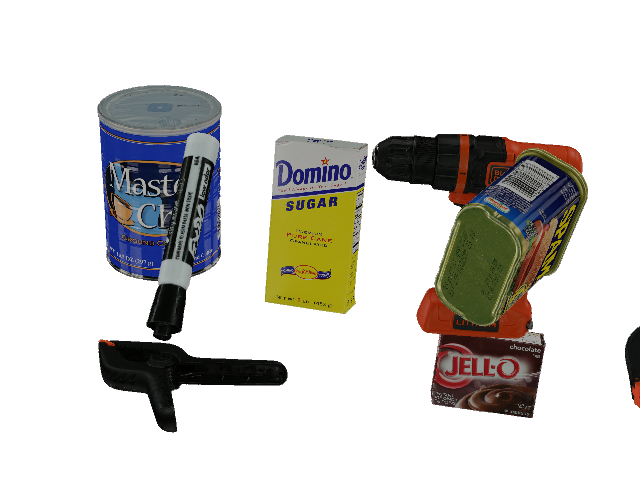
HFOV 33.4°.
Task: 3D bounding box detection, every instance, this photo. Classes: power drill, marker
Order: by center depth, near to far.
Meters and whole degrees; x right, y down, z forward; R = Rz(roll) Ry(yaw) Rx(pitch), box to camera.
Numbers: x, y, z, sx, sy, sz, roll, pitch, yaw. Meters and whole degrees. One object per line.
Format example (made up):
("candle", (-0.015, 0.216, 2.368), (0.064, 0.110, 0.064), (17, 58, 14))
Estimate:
("marker", (-0.075, -0.003, 0.586), (0.020, 0.121, 0.020), (7, -24, 3))
("power drill", (0.133, -0.006, 0.968), (0.184, 0.188, 0.057), (5, 26, 2))

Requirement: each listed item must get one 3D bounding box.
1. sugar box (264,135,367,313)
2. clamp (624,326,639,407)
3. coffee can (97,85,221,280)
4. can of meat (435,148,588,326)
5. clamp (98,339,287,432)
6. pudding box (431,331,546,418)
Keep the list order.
("sugar box", (-0.005, -0.018, 1.118), (0.093, 0.176, 0.048), (7, 15, 14))
("clamp", (0.320, 0.080, 0.957), (0.171, 0.039, 0.120), (-33, 36, -25))
("coffee can", (-0.136, -0.051, 0.920), (0.103, 0.140, 0.103), (2, 28, -1))
("can of meat", (0.129, 0.000, 0.733), (0.057, 0.102, 0.083), (35, 48, 23))
("clamp", (-0.162, 0.139, 1.086), (0.210, 0.036, 0.164), (9, 17, 33))
("pudding box", (0.181, 0.139, 1.159), (0.113, 0.090, 0.039), (6, 23, 4))
